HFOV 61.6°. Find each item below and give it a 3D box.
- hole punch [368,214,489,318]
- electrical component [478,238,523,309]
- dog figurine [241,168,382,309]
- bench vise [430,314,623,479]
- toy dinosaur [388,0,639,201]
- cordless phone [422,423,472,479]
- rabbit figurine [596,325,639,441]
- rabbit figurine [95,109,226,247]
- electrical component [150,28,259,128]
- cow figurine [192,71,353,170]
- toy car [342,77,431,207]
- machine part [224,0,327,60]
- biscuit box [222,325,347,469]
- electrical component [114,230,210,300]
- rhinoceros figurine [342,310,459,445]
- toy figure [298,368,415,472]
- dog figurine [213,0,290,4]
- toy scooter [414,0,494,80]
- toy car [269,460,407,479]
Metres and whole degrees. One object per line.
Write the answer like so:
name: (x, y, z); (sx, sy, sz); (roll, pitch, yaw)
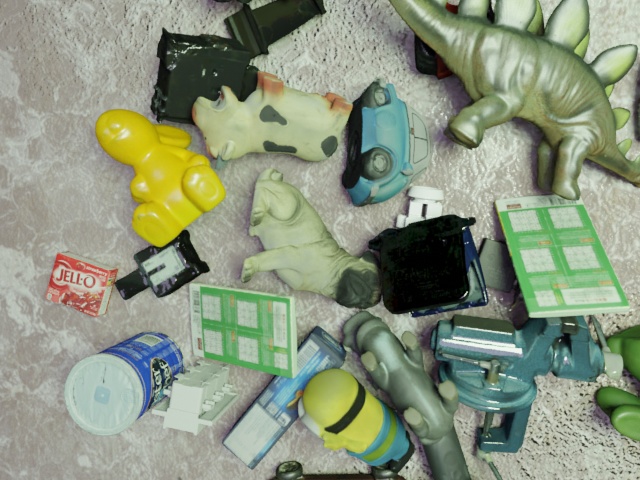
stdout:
hole punch: (0.142, 0.037, 0.671); (0.142, 0.092, 0.116); (-16, 65, 32)
electrical component: (0.233, 0.041, 0.701); (0.102, 0.045, 0.078); (24, 97, 6)
dog figurine: (-0.002, 0.000, 0.718); (0.191, 0.121, 0.172); (7, 95, -8)
bench vise: (0.246, 0.183, 0.675); (0.224, 0.129, 0.240); (2, 113, -1)
toy dinosaur: (0.225, -0.192, 0.627); (0.471, 0.105, 0.198); (27, 100, -14)
cordless phone: (0.138, 0.316, 0.683); (0.147, 0.089, 0.184); (-20, 96, -11)
rabbit figurine: (0.425, 0.191, 0.642); (0.159, 0.121, 0.170); (-17, 88, 15)
rabbit figurine: (-0.209, -0.103, 0.700); (0.122, 0.162, 0.173); (-38, 111, 15)
electrical component: (-0.145, -0.206, 0.702); (0.134, 0.058, 0.114); (-3, 128, -30)
cow figurine: (-0.067, -0.146, 0.693); (0.195, 0.086, 0.127); (9, 109, -21)
toy car: (0.089, -0.120, 0.695); (0.103, 0.109, 0.161); (5, 82, -15)
machine part: (-0.060, -0.299, 0.732); (0.139, 0.039, 0.084); (-19, 85, 10)
biscuit box: (-0.047, 0.214, 0.740); (0.059, 0.063, 0.202); (40, 97, 5)
electrical component: (-0.227, 0.044, 0.765); (0.119, 0.048, 0.075); (-33, 87, 8)
rhinoceros figurine: (0.098, 0.162, 0.678); (0.073, 0.112, 0.190); (-36, 56, -8)
toy figure: (0.050, 0.231, 0.692); (0.180, 0.082, 0.089); (35, 77, -25)
dog figurine: (-0.105, -0.408, 0.684); (0.219, 0.108, 0.191); (44, 89, 10)
toy scooter: (0.185, -0.297, 0.681); (0.135, 0.075, 0.183); (-2, 88, 7)
toy car: (0.024, 0.355, 0.743); (0.202, 0.053, 0.089); (-3, 95, 7)
